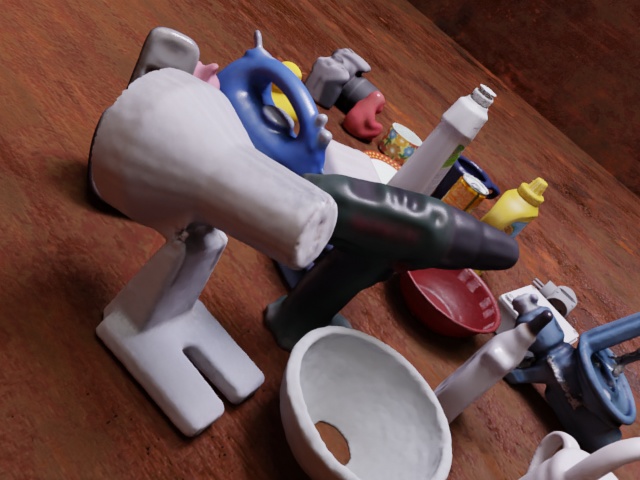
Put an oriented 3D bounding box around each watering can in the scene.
[{"bbox_3d":[0.232,0.239,0.489,0.101,0.194,0.172,15,37,-32],"label":"watering can"}]

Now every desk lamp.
[{"bbox_3d":[-0.092,0.005,0.453,0.203,0.213,0.118,44,31,12],"label":"desk lamp"}]

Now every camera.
[{"bbox_3d":[0.060,-0.310,1.147,0.136,0.100,0.143,41,31,7],"label":"camera"}]

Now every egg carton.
[{"bbox_3d":[0.036,-0.084,0.848,0.107,0.069,0.150,17,36,-31],"label":"egg carton"}]

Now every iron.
[{"bbox_3d":[-0.054,-0.162,0.788,0.258,0.141,0.119,49,33,20],"label":"iron"}]

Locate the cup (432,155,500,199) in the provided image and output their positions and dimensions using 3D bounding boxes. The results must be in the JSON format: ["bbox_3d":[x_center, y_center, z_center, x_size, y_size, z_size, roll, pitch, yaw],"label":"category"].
[{"bbox_3d":[0.266,-0.092,1.070,0.118,0.095,0.091,29,31,-14],"label":"cup"}]

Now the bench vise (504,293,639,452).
[{"bbox_3d":[0.341,0.138,0.713,0.207,0.219,0.122,38,30,1],"label":"bench vise"}]

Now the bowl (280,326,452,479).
[{"bbox_3d":[0.028,0.162,0.501,0.168,0.074,0.167,26,32,-18],"label":"bowl"}]

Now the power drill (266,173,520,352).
[{"bbox_3d":[0.049,0.033,0.566,0.230,0.208,0.075,23,33,-22],"label":"power drill"}]

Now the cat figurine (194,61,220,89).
[{"bbox_3d":[-0.167,-0.172,0.709,0.067,0.117,0.128,33,31,-7],"label":"cat figurine"}]

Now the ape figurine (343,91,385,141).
[{"bbox_3d":[0.092,-0.243,1.099,0.076,0.092,0.077,11,39,-37],"label":"ape figurine"}]

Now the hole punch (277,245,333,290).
[{"bbox_3d":[0.006,0.002,0.678,0.101,0.091,0.108,8,41,-40],"label":"hole punch"}]

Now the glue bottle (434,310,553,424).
[{"bbox_3d":[0.180,0.131,0.603,0.037,0.173,0.078,46,31,15],"label":"glue bottle"}]

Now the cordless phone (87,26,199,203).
[{"bbox_3d":[-0.144,-0.112,0.586,0.148,0.185,0.094,11,39,-37],"label":"cordless phone"}]

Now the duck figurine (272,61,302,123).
[{"bbox_3d":[-0.061,-0.254,0.962,0.104,0.086,0.078,45,31,13],"label":"duck figurine"}]
